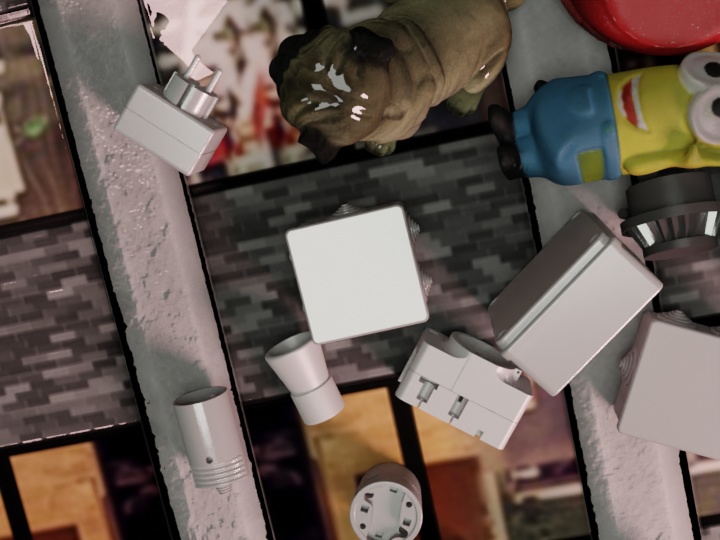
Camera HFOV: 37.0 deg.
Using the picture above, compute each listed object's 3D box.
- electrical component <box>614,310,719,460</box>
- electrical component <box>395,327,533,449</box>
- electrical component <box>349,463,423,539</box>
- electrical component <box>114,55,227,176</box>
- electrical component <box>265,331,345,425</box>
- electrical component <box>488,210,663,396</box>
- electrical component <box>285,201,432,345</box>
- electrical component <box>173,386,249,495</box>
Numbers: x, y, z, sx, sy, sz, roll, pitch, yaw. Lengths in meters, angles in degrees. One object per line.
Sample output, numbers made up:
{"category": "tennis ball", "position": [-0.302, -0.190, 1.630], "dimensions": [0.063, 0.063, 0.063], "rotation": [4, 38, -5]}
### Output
{"category": "electrical component", "position": [0.241, 0.083, 0.792], "dimensions": [0.100, 0.048, 0.099], "rotation": [15, 102, 3]}
{"category": "electrical component", "position": [0.080, 0.084, 0.806], "dimensions": [0.089, 0.050, 0.055], "rotation": [27, 103, 0]}
{"category": "electrical component", "position": [0.022, 0.181, 0.832], "dimensions": [0.055, 0.047, 0.055], "rotation": [1, 101, 5]}
{"category": "electrical component", "position": [-0.129, -0.120, 0.789], "dimensions": [0.066, 0.047, 0.076], "rotation": [32, 102, -1]}
{"category": "electrical component", "position": [-0.039, 0.085, 0.824], "dimensions": [0.044, 0.044, 0.065], "rotation": [-23, 103, 9]}
{"category": "electrical component", "position": [0.148, 0.020, 0.758], "dimensions": [0.056, 0.108, 0.108], "rotation": [41, 102, -6]}
{"category": "electrical component", "position": [0.000, 0.000, 0.799], "dimensions": [0.100, 0.048, 0.099], "rotation": [-13, 99, 8]}
{"category": "electrical component", "position": [-0.115, 0.136, 0.839], "dimensions": [0.043, 0.043, 0.081], "rotation": [-12, 99, 8]}
